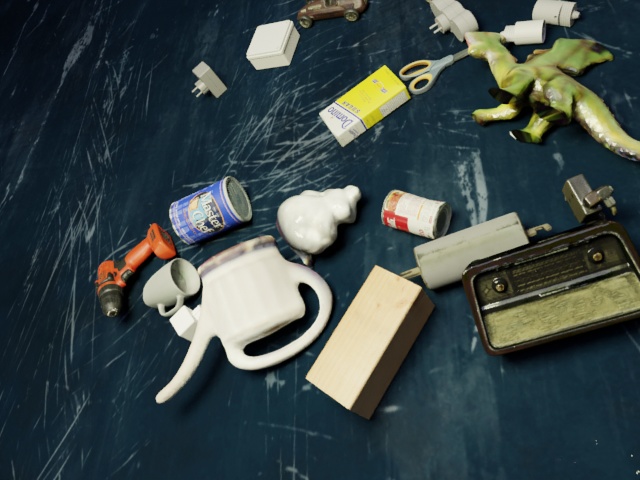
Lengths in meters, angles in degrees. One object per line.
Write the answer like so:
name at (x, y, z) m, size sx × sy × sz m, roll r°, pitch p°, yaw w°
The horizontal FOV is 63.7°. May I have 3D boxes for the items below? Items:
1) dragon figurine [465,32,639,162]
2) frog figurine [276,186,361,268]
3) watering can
dragon figurine at (0.422, -0.277, 0.895) m, size 0.414 × 0.119 × 0.246 m, roll 31°, pitch 70°, yaw 28°
frog figurine at (0.003, -0.048, 0.957) m, size 0.158 × 0.121 × 0.140 m, roll -39°, pitch 31°, yaw 17°
watering can at (-0.154, 0.128, 0.908) m, size 0.348 × 0.102 × 0.227 m, roll -24°, pitch 73°, yaw -4°
